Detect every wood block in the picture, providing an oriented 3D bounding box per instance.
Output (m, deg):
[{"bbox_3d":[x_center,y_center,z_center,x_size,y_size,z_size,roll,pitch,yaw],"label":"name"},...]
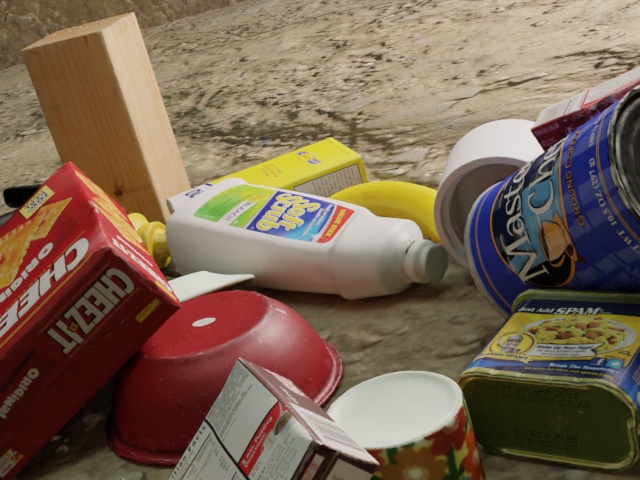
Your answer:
[{"bbox_3d":[-0.206,-0.109,1.060,0.091,0.206,0.090,-10,21,16],"label":"wood block"}]

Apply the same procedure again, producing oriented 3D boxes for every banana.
[{"bbox_3d":[0.067,-0.019,0.876,0.198,0.037,0.069,9,49,51],"label":"banana"}]

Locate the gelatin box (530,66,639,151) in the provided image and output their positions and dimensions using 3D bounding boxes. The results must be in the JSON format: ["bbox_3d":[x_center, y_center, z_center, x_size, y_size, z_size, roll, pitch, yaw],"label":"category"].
[{"bbox_3d":[0.188,-0.062,0.664,0.089,0.073,0.030,-23,21,42],"label":"gelatin box"}]

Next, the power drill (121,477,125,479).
[{"bbox_3d":[-0.160,0.183,0.471,0.187,0.057,0.184,-15,20,0],"label":"power drill"}]

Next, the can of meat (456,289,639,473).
[{"bbox_3d":[0.132,0.071,0.554,0.102,0.057,0.083,0,27,37],"label":"can of meat"}]

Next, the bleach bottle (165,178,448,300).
[{"bbox_3d":[-0.005,0.001,0.835,0.251,0.068,0.102,7,31,42],"label":"bleach bottle"}]

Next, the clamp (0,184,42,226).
[{"bbox_3d":[-0.278,-0.052,1.210,0.210,0.036,0.165,-16,20,-7],"label":"clamp"}]

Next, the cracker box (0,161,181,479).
[{"bbox_3d":[-0.195,0.046,0.735,0.164,0.072,0.214,-46,26,0],"label":"cracker box"}]

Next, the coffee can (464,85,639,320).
[{"bbox_3d":[0.162,-0.013,0.606,0.102,0.103,0.141,-28,-6,-32],"label":"coffee can"}]

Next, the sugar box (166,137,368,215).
[{"bbox_3d":[-0.051,-0.042,1.004,0.176,0.048,0.093,-19,21,-13],"label":"sugar box"}]

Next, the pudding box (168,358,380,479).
[{"bbox_3d":[-0.030,0.117,0.512,0.090,0.039,0.114,-61,25,0],"label":"pudding box"}]

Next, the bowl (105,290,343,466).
[{"bbox_3d":[-0.069,0.077,0.689,0.162,0.055,0.162,-13,20,5],"label":"bowl"}]

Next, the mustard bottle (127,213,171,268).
[{"bbox_3d":[-0.207,0.011,0.960,0.192,0.058,0.096,-6,21,25],"label":"mustard bottle"}]
